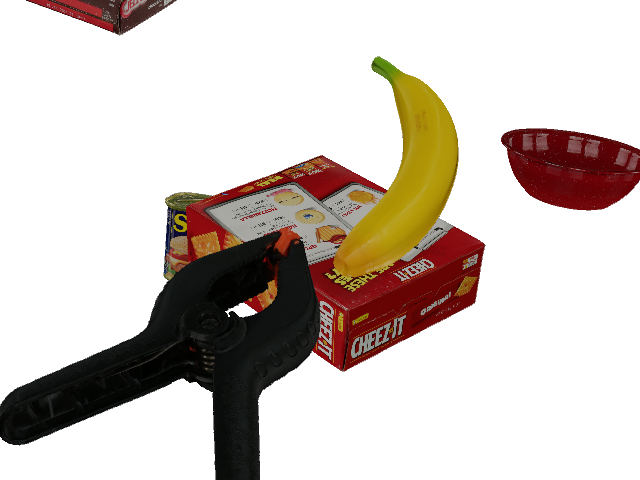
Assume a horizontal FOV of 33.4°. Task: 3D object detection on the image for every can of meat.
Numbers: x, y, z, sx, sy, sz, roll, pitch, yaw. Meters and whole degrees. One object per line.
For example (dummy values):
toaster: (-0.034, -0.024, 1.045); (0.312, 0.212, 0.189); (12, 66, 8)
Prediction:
can of meat: (-0.111, 0.002, 1.099); (0.102, 0.084, 0.057); (10, 17, 13)

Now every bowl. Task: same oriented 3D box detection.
bowl: (0.269, -0.073, 1.142); (0.162, 0.055, 0.162); (6, 21, -2)

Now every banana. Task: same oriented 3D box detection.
banana: (0.055, -0.046, 0.706); (0.069, 0.197, 0.037); (8, -42, 4)

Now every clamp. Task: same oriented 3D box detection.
clamp: (-0.044, 0.056, 0.477); (0.120, 0.039, 0.171); (29, 48, 22)

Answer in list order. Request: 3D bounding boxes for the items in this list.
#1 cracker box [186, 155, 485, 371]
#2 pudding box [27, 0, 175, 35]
cracker box: (0.009, 0.013, 0.939); (0.163, 0.072, 0.214); (-23, 40, -35)
pudding box: (-0.163, -0.204, 0.822); (0.090, 0.039, 0.113); (22, 34, 12)
